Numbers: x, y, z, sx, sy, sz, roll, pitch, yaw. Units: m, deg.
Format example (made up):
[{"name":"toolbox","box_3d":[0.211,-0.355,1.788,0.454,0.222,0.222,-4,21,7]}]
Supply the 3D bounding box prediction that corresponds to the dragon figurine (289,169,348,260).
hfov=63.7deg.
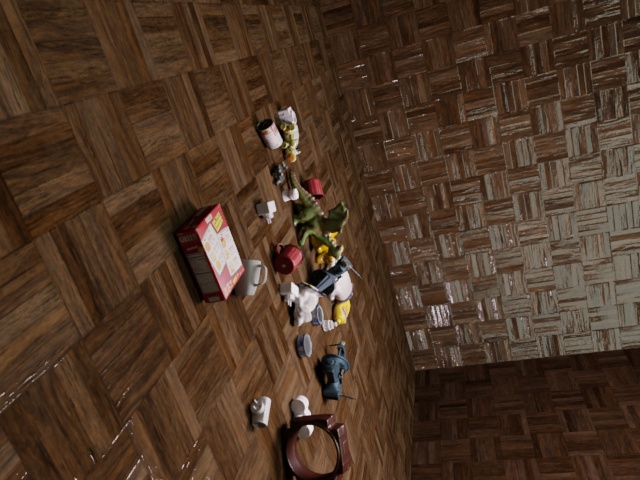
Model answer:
[{"name":"dragon figurine","box_3d":[0.007,-0.108,2.148,0.123,0.242,0.407,-31,112,-68]}]

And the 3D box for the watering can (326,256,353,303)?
[{"name":"watering can","box_3d":[0.081,0.208,2.399,0.356,0.104,0.219,-83,156,-50]}]

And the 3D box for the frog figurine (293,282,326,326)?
[{"name":"frog figurine","box_3d":[-0.066,0.248,1.959,0.161,0.123,0.135,-59,161,-10]}]
